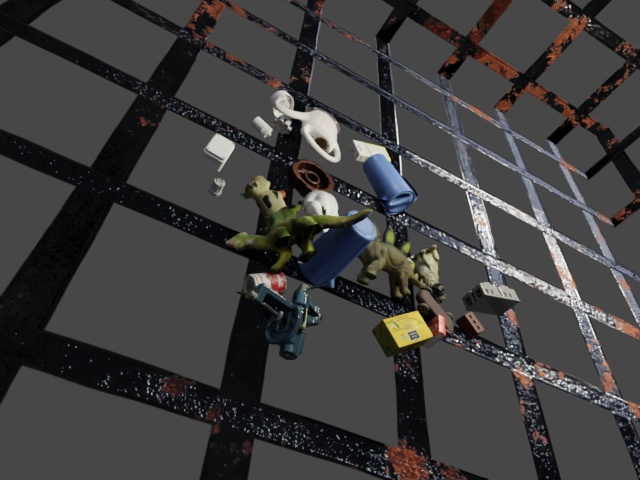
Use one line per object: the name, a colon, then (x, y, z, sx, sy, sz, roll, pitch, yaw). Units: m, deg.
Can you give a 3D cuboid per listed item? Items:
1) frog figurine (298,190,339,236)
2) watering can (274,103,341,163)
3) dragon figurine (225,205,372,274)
frog figurine: (0.005, -0.086, 1.718, 0.135, 0.121, 0.163, 37, 21, -34)
watering can: (-0.032, -0.456, 2.049, 0.344, 0.102, 0.230, 43, 35, -21)
dragon figurine: (-0.071, -0.046, 1.480, 0.411, 0.119, 0.247, -23, 36, -6)
